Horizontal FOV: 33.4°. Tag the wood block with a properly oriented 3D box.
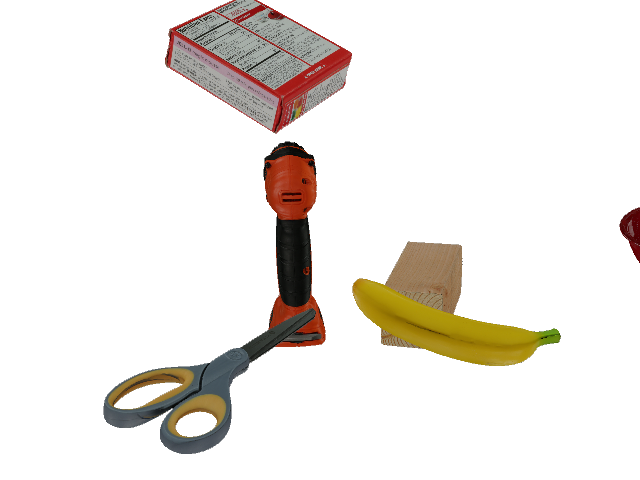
[{"bbox_3d":[0.156,0.080,1.617,0.091,0.090,0.206,4,21,14],"label":"wood block"}]

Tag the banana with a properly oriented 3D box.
[{"bbox_3d":[0.102,0.073,0.923,0.198,0.037,0.069,16,14,28],"label":"banana"}]

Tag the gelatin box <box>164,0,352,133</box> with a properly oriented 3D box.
[{"bbox_3d":[-0.038,-0.109,0.650,0.089,0.030,0.073,32,44,19],"label":"gelatin box"}]

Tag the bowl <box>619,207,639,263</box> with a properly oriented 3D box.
[{"bbox_3d":[0.391,0.011,1.101,0.162,0.055,0.162,-3,23,1],"label":"bowl"}]

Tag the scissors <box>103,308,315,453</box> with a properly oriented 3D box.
[{"bbox_3d":[-0.057,0.100,0.769,0.201,0.016,0.096,-17,36,-33],"label":"scissors"}]

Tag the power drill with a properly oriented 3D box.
[{"bbox_3d":[-0.029,0.000,1.071,0.057,0.188,0.184,-3,16,0],"label":"power drill"}]
